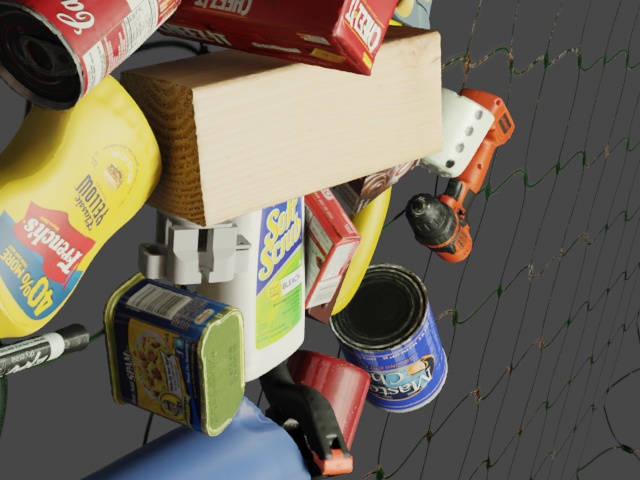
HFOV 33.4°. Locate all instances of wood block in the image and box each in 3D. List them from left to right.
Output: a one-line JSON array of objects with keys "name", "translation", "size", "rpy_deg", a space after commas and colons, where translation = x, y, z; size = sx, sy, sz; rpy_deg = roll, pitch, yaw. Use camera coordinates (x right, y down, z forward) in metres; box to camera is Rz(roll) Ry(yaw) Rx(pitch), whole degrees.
[{"name": "wood block", "translation": [-0.021, -0.086, 0.729], "size": [0.205, 0.090, 0.091], "rpy_deg": [-20, 116, -35]}]

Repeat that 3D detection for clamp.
[{"name": "clamp", "translation": [-0.028, 0.140, 0.885], "size": [0.039, 0.172, 0.120], "rpy_deg": [-6, 101, -34]}]

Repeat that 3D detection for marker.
[{"name": "marker", "translation": [-0.186, 0.071, 0.662], "size": [0.120, 0.020, 0.020], "rpy_deg": [-16, 119, -61]}]

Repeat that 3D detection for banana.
[{"name": "banana", "translation": [0.035, -0.002, 1.039], "size": [0.069, 0.037, 0.197], "rpy_deg": [74, 37, -64]}]

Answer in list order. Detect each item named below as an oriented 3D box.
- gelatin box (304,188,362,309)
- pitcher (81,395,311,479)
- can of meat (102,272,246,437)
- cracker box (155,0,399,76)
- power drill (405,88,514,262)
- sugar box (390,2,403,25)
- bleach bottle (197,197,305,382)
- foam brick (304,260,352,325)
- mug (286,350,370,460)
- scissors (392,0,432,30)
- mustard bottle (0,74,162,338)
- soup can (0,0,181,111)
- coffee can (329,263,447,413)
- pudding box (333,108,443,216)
[{"name": "gelatin box", "translation": [-0.006, 0.001, 0.887], "size": [0.030, 0.073, 0.089], "rpy_deg": [-13, 146, -32]}, {"name": "pitcher", "translation": [-0.120, 0.222, 0.764], "size": [0.145, 0.149, 0.242], "rpy_deg": [-41, 166, 30]}, {"name": "can of meat", "translation": [-0.102, 0.083, 0.763], "size": [0.057, 0.084, 0.102], "rpy_deg": [-42, 140, -48]}, {"name": "cracker box", "translation": [-0.012, -0.222, 0.665], "size": [0.072, 0.164, 0.213], "rpy_deg": [33, 75, -61]}, {"name": "power drill", "translation": [0.160, -0.076, 1.236], "size": [0.187, 0.057, 0.184], "rpy_deg": [-67, 158, -6]}, {"name": "sugar box", "translation": [0.061, -0.195, 0.971], "size": [0.093, 0.048, 0.176], "rpy_deg": [-21, 122, -59]}, {"name": "bleach bottle", "translation": [-0.054, -0.023, 0.826], "size": [0.102, 0.068, 0.251], "rpy_deg": [-29, 128, -51]}, {"name": "foam brick", "translation": [-0.010, 0.028, 0.957], "size": [0.053, 0.051, 0.078], "rpy_deg": [37, 71, -64]}, {"name": "mug", "translation": [-0.004, 0.157, 1.022], "size": [0.117, 0.093, 0.081], "rpy_deg": [130, -20, -73]}, {"name": "scissors", "translation": [0.080, -0.179, 0.948], "size": [0.096, 0.016, 0.202], "rpy_deg": [-39, 139, -43]}, {"name": "mustard bottle", "translation": [-0.167, -0.004, 0.607], "size": [0.191, 0.058, 0.096], "rpy_deg": [-57, 149, -30]}, {"name": "soup can", "translation": [-0.130, -0.128, 0.595], "size": [0.102, 0.069, 0.068], "rpy_deg": [-54, 148, -36]}, {"name": "coffee can", "translation": [0.073, 0.104, 1.111], "size": [0.102, 0.103, 0.140], "rpy_deg": [-61, 152, -25]}, {"name": "pudding box", "translation": [0.059, -0.081, 0.973], "size": [0.090, 0.039, 0.113], "rpy_deg": [-38, 169, -18]}]
